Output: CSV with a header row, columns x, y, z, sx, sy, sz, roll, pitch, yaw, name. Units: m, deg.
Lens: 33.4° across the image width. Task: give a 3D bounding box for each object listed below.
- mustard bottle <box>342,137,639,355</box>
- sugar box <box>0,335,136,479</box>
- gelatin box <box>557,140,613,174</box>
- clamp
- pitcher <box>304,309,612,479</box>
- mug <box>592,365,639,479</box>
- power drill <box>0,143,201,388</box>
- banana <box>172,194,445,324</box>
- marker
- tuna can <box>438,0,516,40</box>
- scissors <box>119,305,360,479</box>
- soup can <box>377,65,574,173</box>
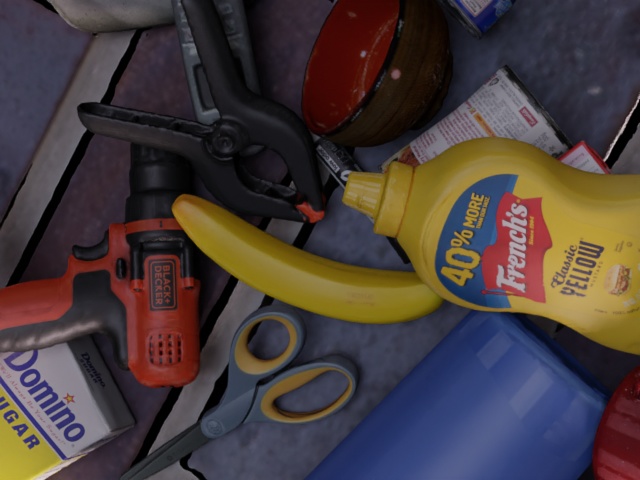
x,y,z,sx,sy,sz,roll,pitch,yaw,name
0.106,-0.004,0.577,0.191,0.058,0.096,15,119,1,mustard bottle
-0.229,0.137,0.770,0.176,0.048,0.093,-33,80,16,sugar box
0.134,-0.019,0.642,0.089,0.073,0.030,-40,79,13,gelatin box
-0.070,-0.067,0.692,0.120,0.039,0.171,-33,107,25,clamp
0.070,0.162,0.642,0.243,0.149,0.145,-49,62,8,pitcher
0.196,0.106,0.562,0.082,0.117,0.093,23,63,42,mug
-0.173,0.011,0.717,0.187,0.057,0.184,-3,79,-5,power drill
-0.002,0.017,0.692,0.198,0.037,0.070,12,123,12,banana
0.029,-0.031,0.703,0.020,0.020,0.121,-42,78,13,marker
0.080,-0.165,0.654,0.034,0.086,0.086,-44,78,10,tuna can
-0.072,0.106,0.724,0.202,0.016,0.096,-19,106,17,scissors
0.095,-0.051,0.658,0.102,0.068,0.068,-39,79,13,soup can
